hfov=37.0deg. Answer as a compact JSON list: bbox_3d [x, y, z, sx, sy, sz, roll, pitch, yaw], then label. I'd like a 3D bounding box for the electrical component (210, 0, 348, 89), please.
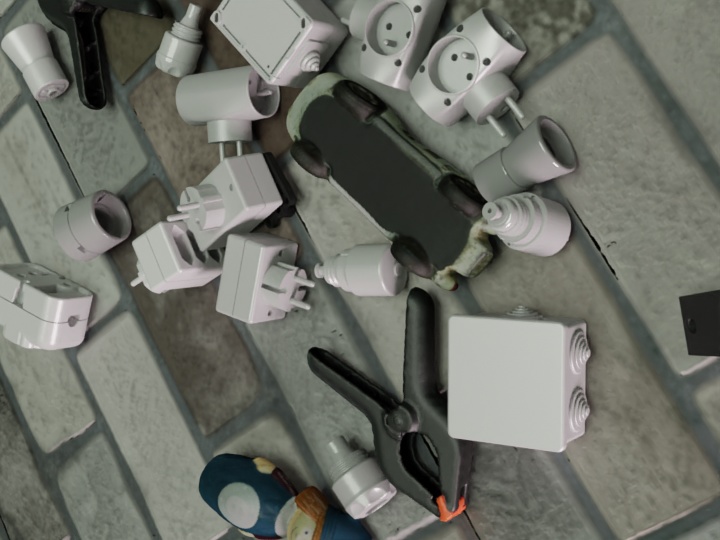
[{"bbox_3d":[-0.056,-0.186,0.839,0.096,0.061,0.061,49,117,20],"label":"electrical component"}]

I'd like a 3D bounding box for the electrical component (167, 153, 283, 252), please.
[{"bbox_3d":[-0.120,-0.051,0.870,0.083,0.076,0.047,-36,74,47],"label":"electrical component"}]

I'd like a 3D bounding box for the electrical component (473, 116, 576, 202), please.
[{"bbox_3d":[0.112,-0.073,0.751,0.065,0.044,0.044,-32,76,35],"label":"electrical component"}]

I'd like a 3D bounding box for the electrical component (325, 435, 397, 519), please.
[{"bbox_3d":[-0.004,0.159,0.842,0.043,0.043,0.062,-46,68,27],"label":"electrical component"}]

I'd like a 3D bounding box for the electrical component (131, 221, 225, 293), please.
[{"bbox_3d":[-0.165,-0.005,0.920,0.077,0.066,0.047,-31,77,31],"label":"electrical component"}]

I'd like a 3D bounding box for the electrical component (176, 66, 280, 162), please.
[{"bbox_3d":[-0.108,-0.126,0.888,0.077,0.043,0.079,-1,93,33],"label":"electrical component"}]

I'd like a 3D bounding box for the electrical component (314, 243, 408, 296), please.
[{"bbox_3d":[0.000,0.000,0.829,0.078,0.040,0.040,-1,93,33],"label":"electrical component"}]

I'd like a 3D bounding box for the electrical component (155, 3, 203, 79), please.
[{"bbox_3d":[-0.150,-0.196,0.915,0.035,0.035,0.061,32,108,27],"label":"electrical component"}]

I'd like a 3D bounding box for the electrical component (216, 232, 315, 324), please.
[{"bbox_3d":[-0.069,0.011,0.870,0.077,0.047,0.065,18,103,31],"label":"electrical component"}]

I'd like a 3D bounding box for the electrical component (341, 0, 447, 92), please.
[{"bbox_3d":[0.019,-0.183,0.800,0.079,0.044,0.077,30,109,28],"label":"electrical component"}]

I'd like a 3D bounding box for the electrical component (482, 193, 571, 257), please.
[{"bbox_3d":[0.111,-0.033,0.736,0.040,0.078,0.040,-10,75,41],"label":"electrical component"}]

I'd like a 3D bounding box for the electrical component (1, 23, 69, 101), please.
[{"bbox_3d":[-0.303,-0.193,1.012,0.044,0.044,0.065,-36,79,30],"label":"electrical component"}]

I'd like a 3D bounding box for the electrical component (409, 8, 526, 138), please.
[{"bbox_3d":[0.086,-0.130,0.760,0.077,0.044,0.079,-44,70,27],"label":"electrical component"}]

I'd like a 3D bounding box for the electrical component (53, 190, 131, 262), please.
[{"bbox_3d":[-0.242,-0.041,0.976,0.047,0.055,0.055,-23,81,29],"label":"electrical component"}]

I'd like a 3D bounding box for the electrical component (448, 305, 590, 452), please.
[{"bbox_3d":[0.112,0.075,0.757,0.100,0.048,0.099,3,95,33],"label":"electrical component"}]

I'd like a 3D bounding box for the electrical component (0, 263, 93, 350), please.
[{"bbox_3d":[-0.306,0.037,1.023,0.095,0.054,0.059,23,106,30],"label":"electrical component"}]
